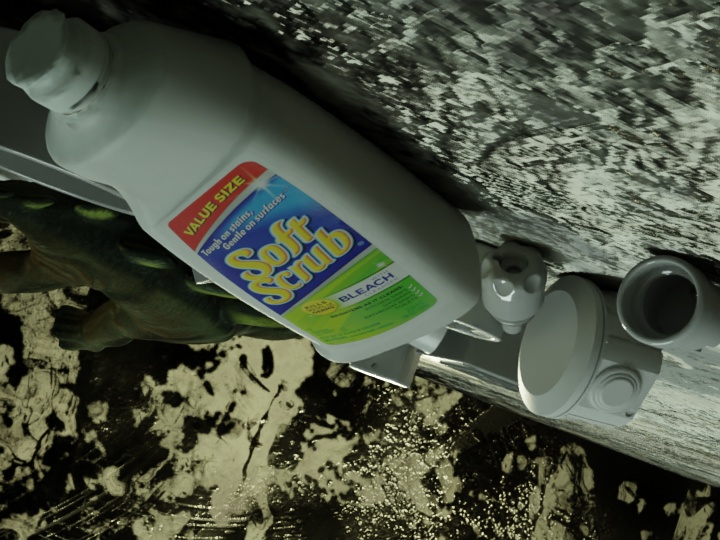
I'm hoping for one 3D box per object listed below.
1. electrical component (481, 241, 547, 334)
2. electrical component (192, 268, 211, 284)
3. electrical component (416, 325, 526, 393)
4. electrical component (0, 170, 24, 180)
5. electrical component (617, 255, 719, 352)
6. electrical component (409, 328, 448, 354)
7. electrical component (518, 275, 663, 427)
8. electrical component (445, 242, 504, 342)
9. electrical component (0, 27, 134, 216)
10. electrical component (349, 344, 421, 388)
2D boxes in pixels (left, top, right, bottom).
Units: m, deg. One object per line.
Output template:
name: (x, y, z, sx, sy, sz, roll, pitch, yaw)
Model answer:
electrical component: (0.083, 0.014, 0.581, 0.035, 0.035, 0.061, 18, 148, 19)
electrical component: (-0.054, -0.025, 0.610, 0.099, 0.064, 0.099, -10, 179, 0)
electrical component: (0.117, 0.064, 0.877, 0.109, 0.056, 0.109, 22, 174, -17)
electrical component: (-0.228, -0.077, 0.774, 0.076, 0.047, 0.083, 18, 173, 20)
electrical component: (0.143, 0.017, 0.484, 0.040, 0.040, 0.046, 15, 178, 40)
electrical component: (0.043, 0.030, 0.830, 0.047, 0.055, 0.055, 24, 173, -6)
electrical component: (0.127, 0.047, 0.603, 0.051, 0.080, 0.080, 16, 175, -18)
electrical component: (0.063, 0.010, 0.626, 0.055, 0.047, 0.055, 20, 173, 2)
electrical component: (-0.128, -0.069, 0.474, 0.108, 0.060, 0.108, 19, 174, 2)
electrical component: (0.024, 0.050, 0.915, 0.047, 0.083, 0.076, 17, 173, 24)
